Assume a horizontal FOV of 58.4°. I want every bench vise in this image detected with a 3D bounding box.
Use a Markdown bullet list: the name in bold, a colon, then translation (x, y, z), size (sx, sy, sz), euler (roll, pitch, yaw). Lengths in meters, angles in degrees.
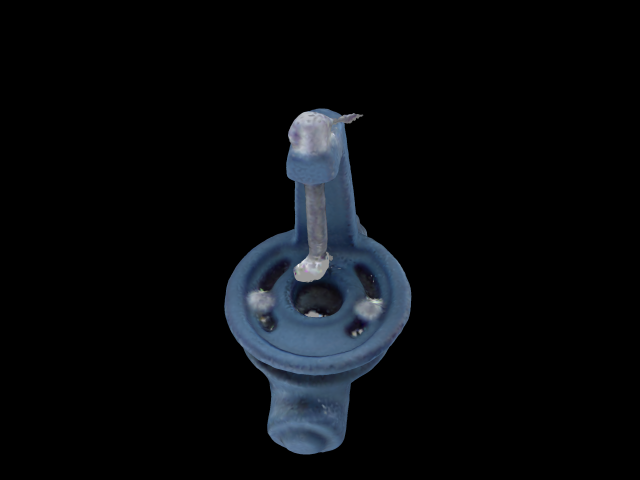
- **bench vise**: translation (-0.008, 0.002, 0.398), size (0.121, 0.220, 0.207), euler (-5, 30, -9)
